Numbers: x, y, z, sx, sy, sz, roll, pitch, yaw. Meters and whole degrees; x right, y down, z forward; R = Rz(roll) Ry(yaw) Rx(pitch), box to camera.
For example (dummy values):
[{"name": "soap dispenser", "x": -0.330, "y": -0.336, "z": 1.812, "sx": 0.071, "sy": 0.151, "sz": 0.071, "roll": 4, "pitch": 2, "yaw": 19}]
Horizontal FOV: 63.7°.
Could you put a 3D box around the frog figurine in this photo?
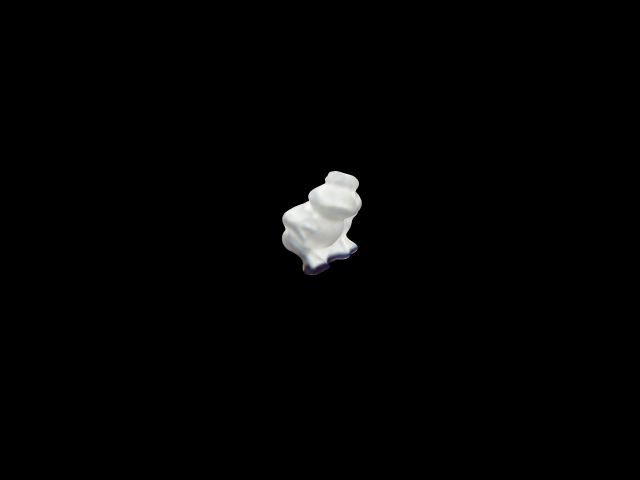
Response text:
[{"name": "frog figurine", "x": 0.003, "y": -0.043, "z": 0.850, "sx": 0.138, "sy": 0.156, "sz": 0.125, "roll": -11, "pitch": 30, "yaw": -20}]
